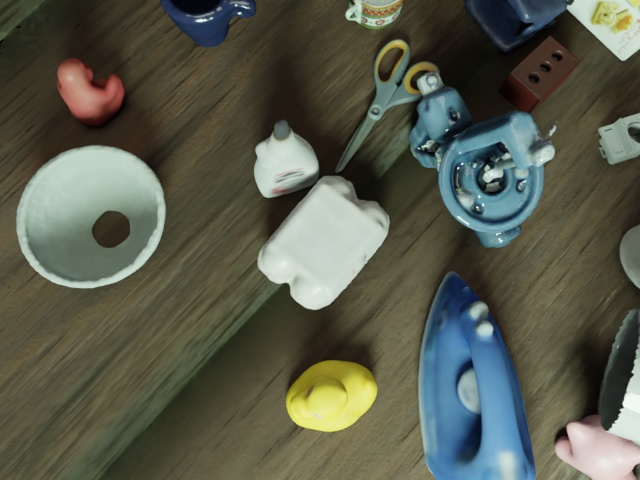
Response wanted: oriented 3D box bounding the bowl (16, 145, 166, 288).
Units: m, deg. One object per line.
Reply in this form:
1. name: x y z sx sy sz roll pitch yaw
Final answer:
1. bowl: -0.256 -0.022 0.671 0.167 0.075 0.167 0 77 0

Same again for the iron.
1. iron: 0.167 0.150 0.601 0.118 0.141 0.258 -6 77 -1

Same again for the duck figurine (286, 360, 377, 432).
1. duck figurine: 0.013 0.170 0.624 0.104 0.086 0.077 -16 78 -4

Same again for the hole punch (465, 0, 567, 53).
1. hole punch: 0.255 -0.319 0.734 0.101 0.091 0.108 -33 79 -7

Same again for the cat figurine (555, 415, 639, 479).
1. cat figurine: 0.303 0.233 0.595 0.067 0.118 0.128 -31 79 -7

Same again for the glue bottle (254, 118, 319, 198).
1. glue bottle: -0.040 -0.094 0.639 0.078 0.173 0.037 -21 78 -5

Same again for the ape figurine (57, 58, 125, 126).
1. ape figurine: -0.287 -0.188 0.700 0.077 0.092 0.076 18 78 4

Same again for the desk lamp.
1. desk lamp: 0.359 0.154 0.564 0.203 0.213 0.118 18 78 4

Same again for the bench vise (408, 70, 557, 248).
1. bench vise: 0.162 -0.097 0.617 0.207 0.220 0.121 43 81 9

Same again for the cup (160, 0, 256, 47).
1. cup: -0.133 -0.287 0.722 0.117 0.095 0.092 13 77 3

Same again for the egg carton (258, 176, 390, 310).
1. egg carton: 0.006 0.002 0.670 0.107 0.069 0.150 37 80 8
